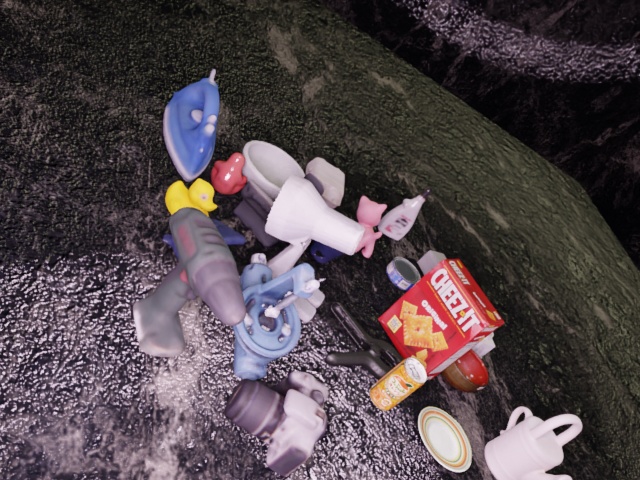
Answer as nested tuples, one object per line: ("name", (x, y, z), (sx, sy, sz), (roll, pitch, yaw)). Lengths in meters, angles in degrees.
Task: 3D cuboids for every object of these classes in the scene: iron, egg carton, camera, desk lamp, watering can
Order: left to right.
("iron", (-0.253, -0.253, 1.224), (0.119, 0.141, 0.258), (20, 37, -31))
("camera", (-0.061, 0.249, 0.855), (0.137, 0.100, 0.143), (34, 32, -12))
("desk lamp", (-0.028, 0.010, 1.078), (0.203, 0.213, 0.118), (40, 31, -3))
("egg carton", (0.008, -0.143, 1.446), (0.107, 0.069, 0.150), (30, 33, -18))
("watering can", (0.428, 0.404, 1.113), (0.101, 0.193, 0.172), (6, 46, -44))

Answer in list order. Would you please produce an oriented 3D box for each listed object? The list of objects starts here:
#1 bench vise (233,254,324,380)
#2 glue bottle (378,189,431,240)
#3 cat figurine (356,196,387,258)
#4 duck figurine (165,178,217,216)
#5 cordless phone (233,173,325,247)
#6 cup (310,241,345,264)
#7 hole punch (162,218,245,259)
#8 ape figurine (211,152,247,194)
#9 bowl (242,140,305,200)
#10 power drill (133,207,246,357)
("bench vise", (-0.086, 0.087, 0.912), (0.122, 0.219, 0.207), (6, 46, -44))
("glue bottle", (0.231, -0.074, 1.507), (0.078, 0.173, 0.037), (25, 35, -25))
("cat figurine", (0.119, -0.041, 1.396), (0.067, 0.117, 0.127), (20, 37, -31))
("duck figurine", (-0.236, -0.079, 1.081), (0.104, 0.086, 0.078), (48, 32, 10))
("cordless phone", (-0.077, -0.089, 1.173), (0.147, 0.184, 0.094), (43, 31, 3))
("cup", (0.011, 0.004, 1.243), (0.118, 0.094, 0.091), (12, 42, -40))
("hole punch", (-0.205, -0.004, 1.017), (0.109, 0.091, 0.101), (-7, 55, -51))
("ape figurine", (-0.187, -0.146, 1.213), (0.078, 0.092, 0.076), (41, 31, -1))
("bowl", (-0.117, -0.144, 1.304), (0.168, 0.074, 0.167), (29, 33, -21))
("power drill", (-0.189, 0.074, 0.825), (0.076, 0.208, 0.229), (11, 42, -40))
